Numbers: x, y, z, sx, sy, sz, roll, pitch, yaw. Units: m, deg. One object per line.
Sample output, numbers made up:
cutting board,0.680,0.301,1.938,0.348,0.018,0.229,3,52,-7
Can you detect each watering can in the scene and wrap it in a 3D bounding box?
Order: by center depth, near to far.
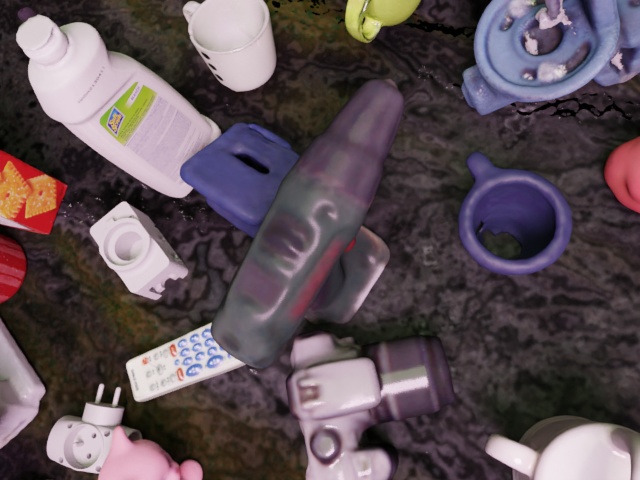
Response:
watering can,0.209,0.182,0.407,0.172,0.194,0.101,-2,75,10

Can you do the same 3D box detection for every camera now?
camera,0.048,0.141,0.496,0.136,0.101,0.143,-13,74,7

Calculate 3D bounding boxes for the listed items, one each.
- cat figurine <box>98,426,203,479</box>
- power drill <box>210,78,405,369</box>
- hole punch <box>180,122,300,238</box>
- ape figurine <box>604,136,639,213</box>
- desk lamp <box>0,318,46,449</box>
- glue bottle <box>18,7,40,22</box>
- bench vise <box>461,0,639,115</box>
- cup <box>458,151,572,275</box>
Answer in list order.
cat figurine,-0.158,0.231,0.502,0.067,0.118,0.128,6,77,12
power drill,0.004,0.002,0.483,0.075,0.209,0.230,30,83,16
hole punch,-0.070,-0.066,0.576,0.108,0.091,0.101,33,84,17
ape figurine,0.301,-0.068,0.508,0.076,0.092,0.078,36,85,17
desk lamp,-0.356,0.154,0.507,0.118,0.214,0.203,-42,72,-2
glue bottle,-0.253,-0.185,0.597,0.078,0.173,0.037,-12,74,7
bench vise,0.225,-0.207,0.491,0.207,0.220,0.121,-34,72,0
cup,0.163,-0.017,0.519,0.091,0.095,0.117,-28,72,3
